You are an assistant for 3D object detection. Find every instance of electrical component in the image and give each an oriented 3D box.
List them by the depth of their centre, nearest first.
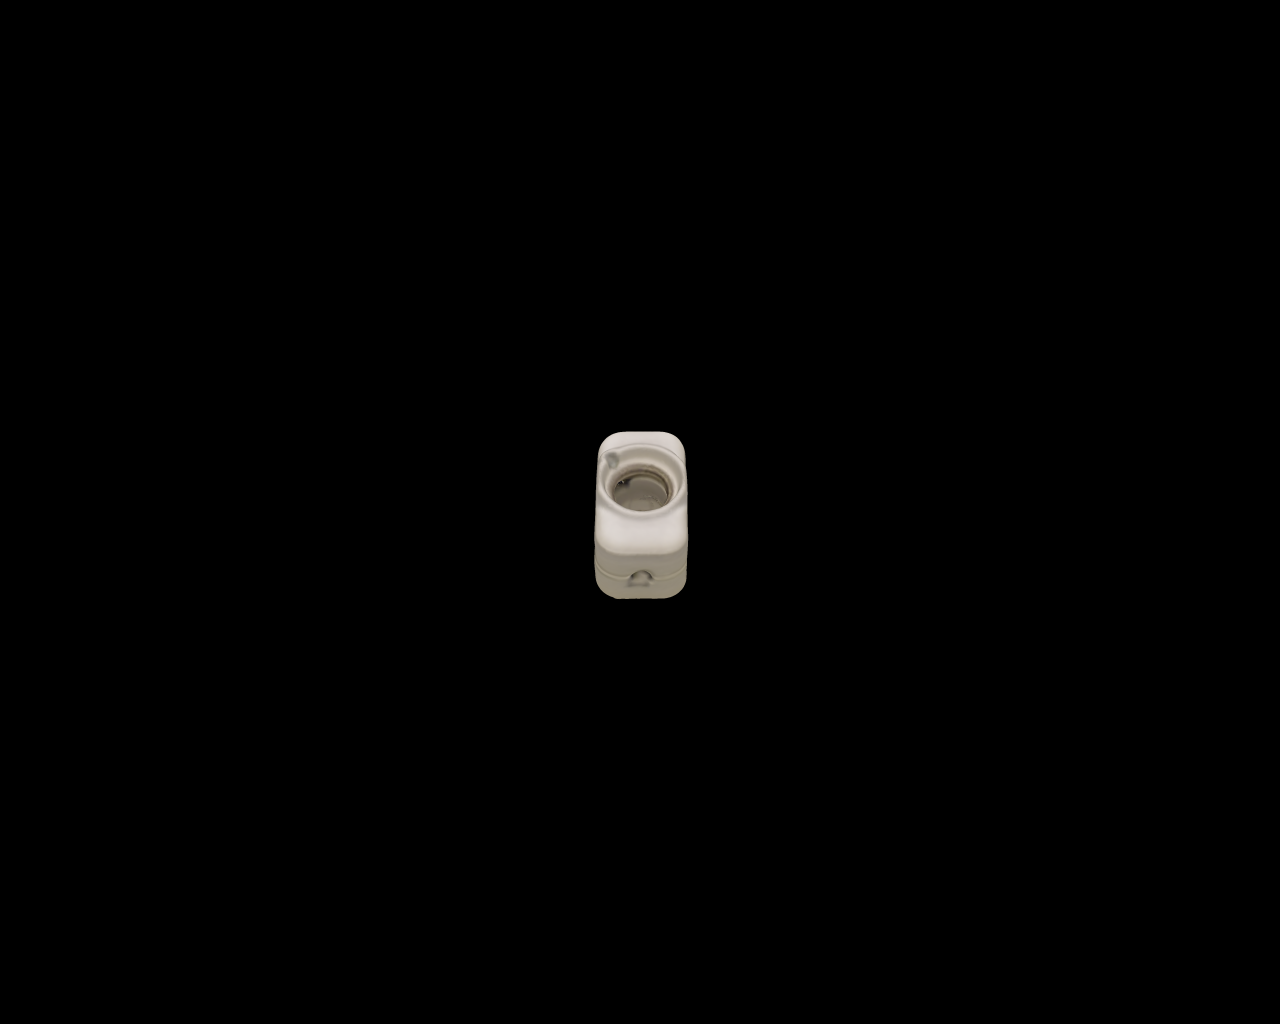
[{"bbox_3d":[0.001,-0.003,0.650,0.054,0.095,0.059,0,-39,0],"label":"electrical component"}]
